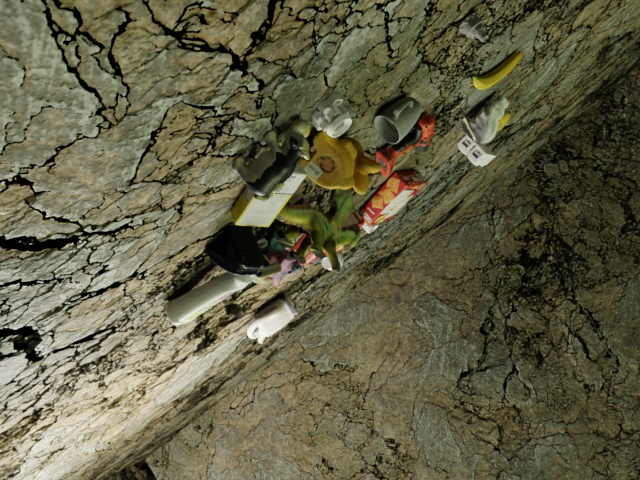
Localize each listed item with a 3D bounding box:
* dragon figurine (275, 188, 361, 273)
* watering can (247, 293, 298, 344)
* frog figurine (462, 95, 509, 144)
[{"bbox_3d":[0.004,-0.068,1.351,0.402,0.122,0.247,53,55,-46],"label":"dragon figurine"},{"bbox_3d":[-0.193,0.328,2.094,0.226,0.105,0.342,-35,164,-12],"label":"watering can"},{"bbox_3d":[0.563,-0.397,1.709,0.159,0.125,0.135,-29,146,9],"label":"frog figurine"}]
